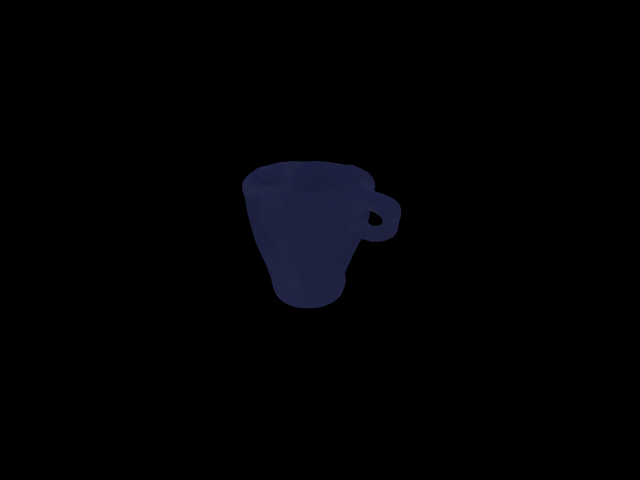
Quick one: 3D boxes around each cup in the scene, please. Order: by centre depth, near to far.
[{"bbox_3d":[0.004,0.001,0.400,0.117,0.095,0.092,16,27,34],"label":"cup"}]
